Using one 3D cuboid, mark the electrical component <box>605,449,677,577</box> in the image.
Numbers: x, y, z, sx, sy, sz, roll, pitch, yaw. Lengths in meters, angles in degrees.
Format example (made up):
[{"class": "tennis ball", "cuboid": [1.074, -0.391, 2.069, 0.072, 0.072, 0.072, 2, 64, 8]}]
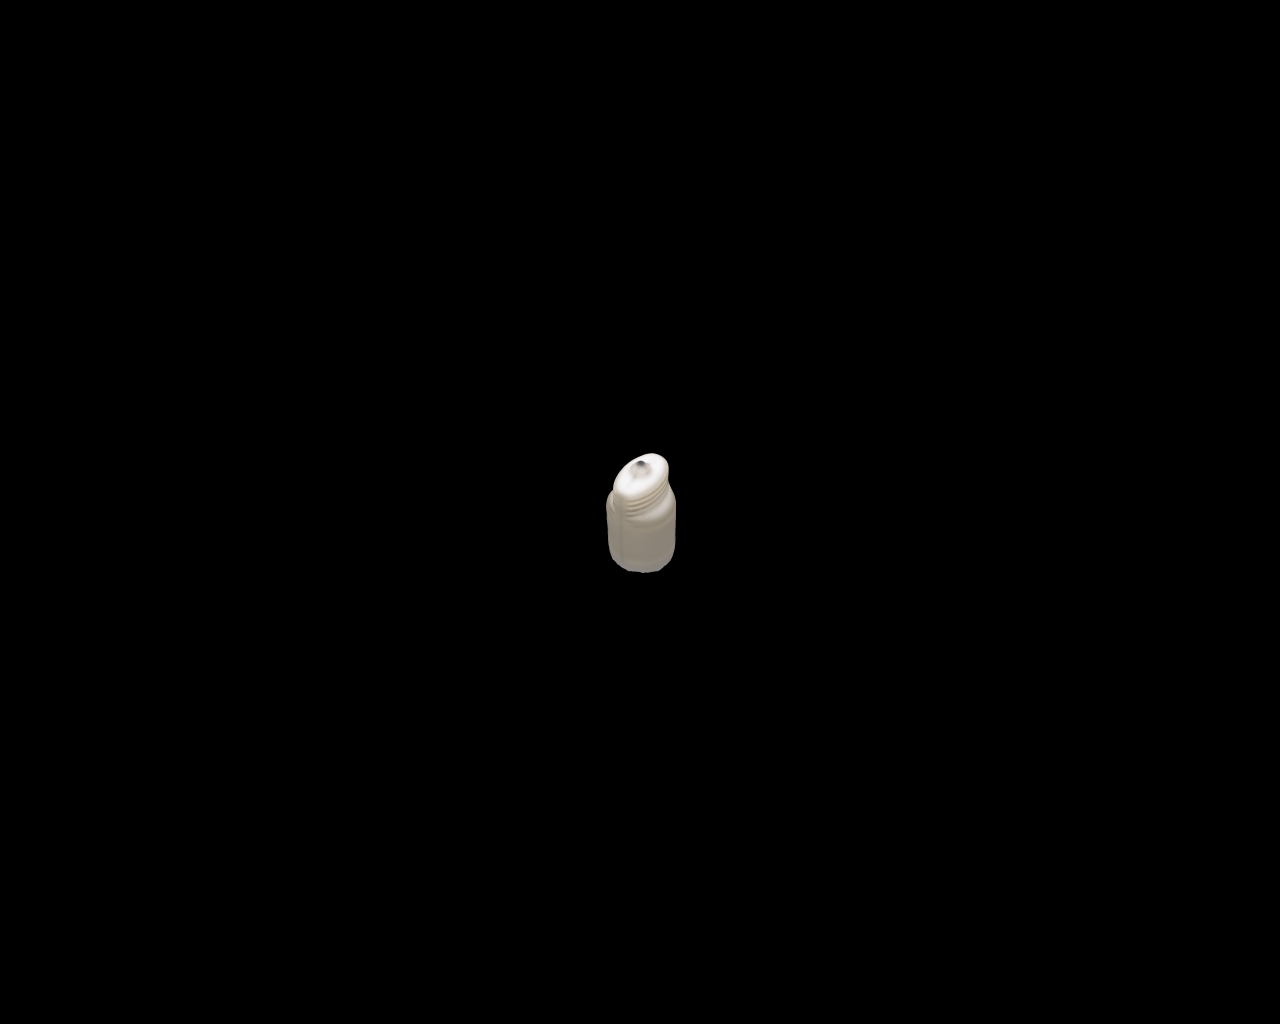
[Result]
[{"class": "electrical component", "cuboid": [0.001, -0.003, 0.650, 0.043, 0.043, 0.080, 0, -42, 0]}]
